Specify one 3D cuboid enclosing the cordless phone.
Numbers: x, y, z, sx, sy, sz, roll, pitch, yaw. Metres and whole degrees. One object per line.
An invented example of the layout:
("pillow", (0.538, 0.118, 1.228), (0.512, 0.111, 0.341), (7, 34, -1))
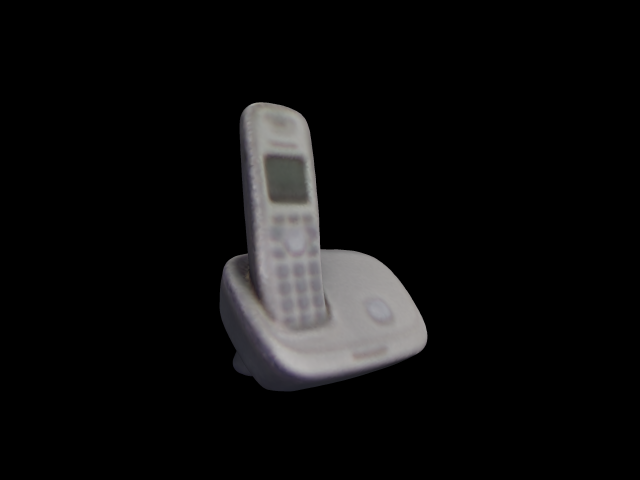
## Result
("cordless phone", (0.004, 0.001, 0.400), (0.148, 0.185, 0.093), (-2, 3, -43))
